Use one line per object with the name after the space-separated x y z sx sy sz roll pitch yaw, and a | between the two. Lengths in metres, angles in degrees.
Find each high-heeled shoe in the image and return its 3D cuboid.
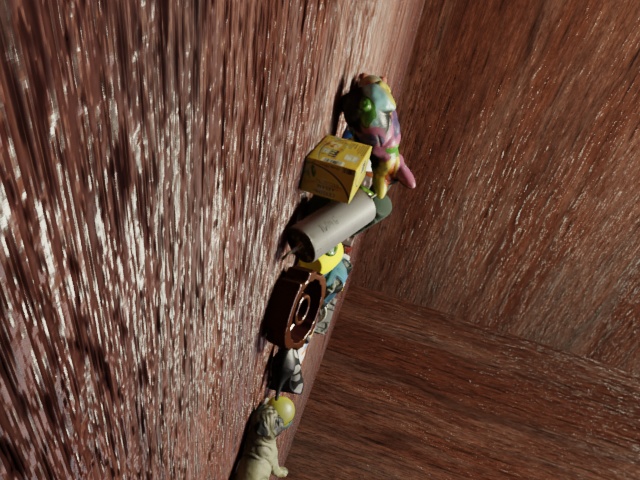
-0.076 0.308 1.326 0.248 0.086 0.145 35 67 -83 | high-heeled shoe

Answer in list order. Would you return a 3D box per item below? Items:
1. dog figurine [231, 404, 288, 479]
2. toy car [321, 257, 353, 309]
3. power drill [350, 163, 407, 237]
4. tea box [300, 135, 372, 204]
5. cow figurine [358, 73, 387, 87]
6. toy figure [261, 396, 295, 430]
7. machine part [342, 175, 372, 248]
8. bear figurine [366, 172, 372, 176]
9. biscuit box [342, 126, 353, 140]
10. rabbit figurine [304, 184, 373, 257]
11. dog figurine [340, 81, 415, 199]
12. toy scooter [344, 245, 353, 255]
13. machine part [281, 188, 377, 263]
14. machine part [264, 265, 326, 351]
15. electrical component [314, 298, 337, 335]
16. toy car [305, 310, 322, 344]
-0.146 0.485 1.201 0.172 0.121 0.190 -66 157 -62 | dog figurine
0.005 0.088 1.308 0.109 0.103 0.162 -49 -177 28 | toy car
0.113 -0.101 1.292 0.207 0.086 0.232 -51 -168 -22 | power drill
0.033 -0.136 1.008 0.170 0.098 0.068 -56 161 -62 | tea box
0.112 -0.321 1.262 0.195 0.086 0.127 80 22 -77 | cow figurine
-0.104 0.434 1.349 0.082 0.089 0.180 62 -9 24 | toy figure
0.078 -0.083 1.467 0.201 0.087 0.201 -5 112 -87 | machine part
0.126 -0.140 1.655 0.131 0.120 0.196 77 30 -70 | bear figurine
0.062 -0.174 1.286 0.059 0.063 0.202 88 20 -64 | biscuit box
0.013 -0.054 1.124 0.170 0.121 0.159 -12 128 -61 | rabbit figurine
0.127 -0.200 1.119 0.191 0.108 0.219 -9 80 -83 | dog figurine
0.059 0.018 1.702 0.135 0.075 0.184 98 16 -45 | toy scooter
0.023 -0.030 1.000 0.243 0.079 0.079 -33 150 -33 | machine part
-0.049 0.135 1.077 0.179 0.056 0.179 16 90 -70 | machine part
-0.010 0.216 1.584 0.134 0.058 0.115 -17 -129 69 | electrical component
-0.055 0.222 1.299 0.202 0.053 0.089 -50 -164 59 | toy car
